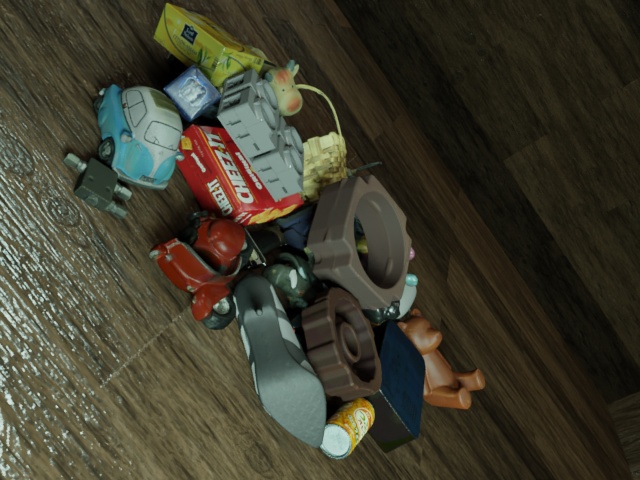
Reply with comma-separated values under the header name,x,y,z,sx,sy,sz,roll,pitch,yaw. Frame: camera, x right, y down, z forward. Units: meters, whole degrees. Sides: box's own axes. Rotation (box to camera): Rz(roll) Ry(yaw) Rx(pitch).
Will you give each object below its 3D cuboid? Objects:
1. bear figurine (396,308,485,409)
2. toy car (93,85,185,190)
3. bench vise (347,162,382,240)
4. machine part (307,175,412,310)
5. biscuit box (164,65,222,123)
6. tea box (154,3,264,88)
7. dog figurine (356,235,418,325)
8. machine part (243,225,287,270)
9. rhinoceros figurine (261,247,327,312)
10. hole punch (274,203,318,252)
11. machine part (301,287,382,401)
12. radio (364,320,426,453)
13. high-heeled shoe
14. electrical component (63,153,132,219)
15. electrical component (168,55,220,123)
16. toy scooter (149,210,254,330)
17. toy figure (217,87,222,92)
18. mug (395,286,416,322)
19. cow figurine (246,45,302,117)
name,x,y,z,sx,sy,sz,roll,pitch,yaw
bear figurine,0.243,0.241,1.122,0.120,0.132,0.195,-21,94,-50
toy car,-0.244,-0.157,0.752,0.109,0.103,0.162,18,47,-55
bench vise,0.093,-0.074,1.230,0.240,0.129,0.223,21,59,-80
machine part,0.072,0.005,0.938,0.200,0.087,0.201,45,46,-38
biscuit box,-0.205,-0.227,0.850,0.062,0.059,0.203,50,-5,-18
tea box,-0.188,-0.320,0.904,0.170,0.068,0.098,44,27,27
dog figurine,0.097,0.090,1.085,0.219,0.192,0.108,-38,135,-42
machine part,-0.105,0.006,0.891,0.084,0.039,0.139,50,26,5
rhinoceros figurine,-0.027,0.075,0.919,0.190,0.073,0.112,30,47,-49
hole punch,-0.002,-0.003,1.002,0.142,0.116,0.092,15,62,-51
machine part,0.034,0.160,0.833,0.179,0.056,0.179,50,27,-39
radio,0.124,0.253,0.977,0.131,0.073,0.230,52,23,-10
high-heeled shoe,-0.061,0.167,0.775,0.145,0.086,0.248,-149,-141,-77
electrical component,-0.280,-0.068,0.672,0.094,0.021,0.063,39,30,-35
electrical component,-0.216,-0.289,1.015,0.115,0.058,0.134,15,47,-53
toy scooter,-0.161,0.022,0.726,0.135,0.075,0.184,41,33,-28
toy figure,-0.147,-0.258,0.965,0.058,0.064,0.154,-20,66,-29
mug,0.165,0.144,1.189,0.107,0.081,0.109,-45,116,-55
cow figurine,-0.097,-0.297,1.002,0.195,0.085,0.127,49,-19,30
